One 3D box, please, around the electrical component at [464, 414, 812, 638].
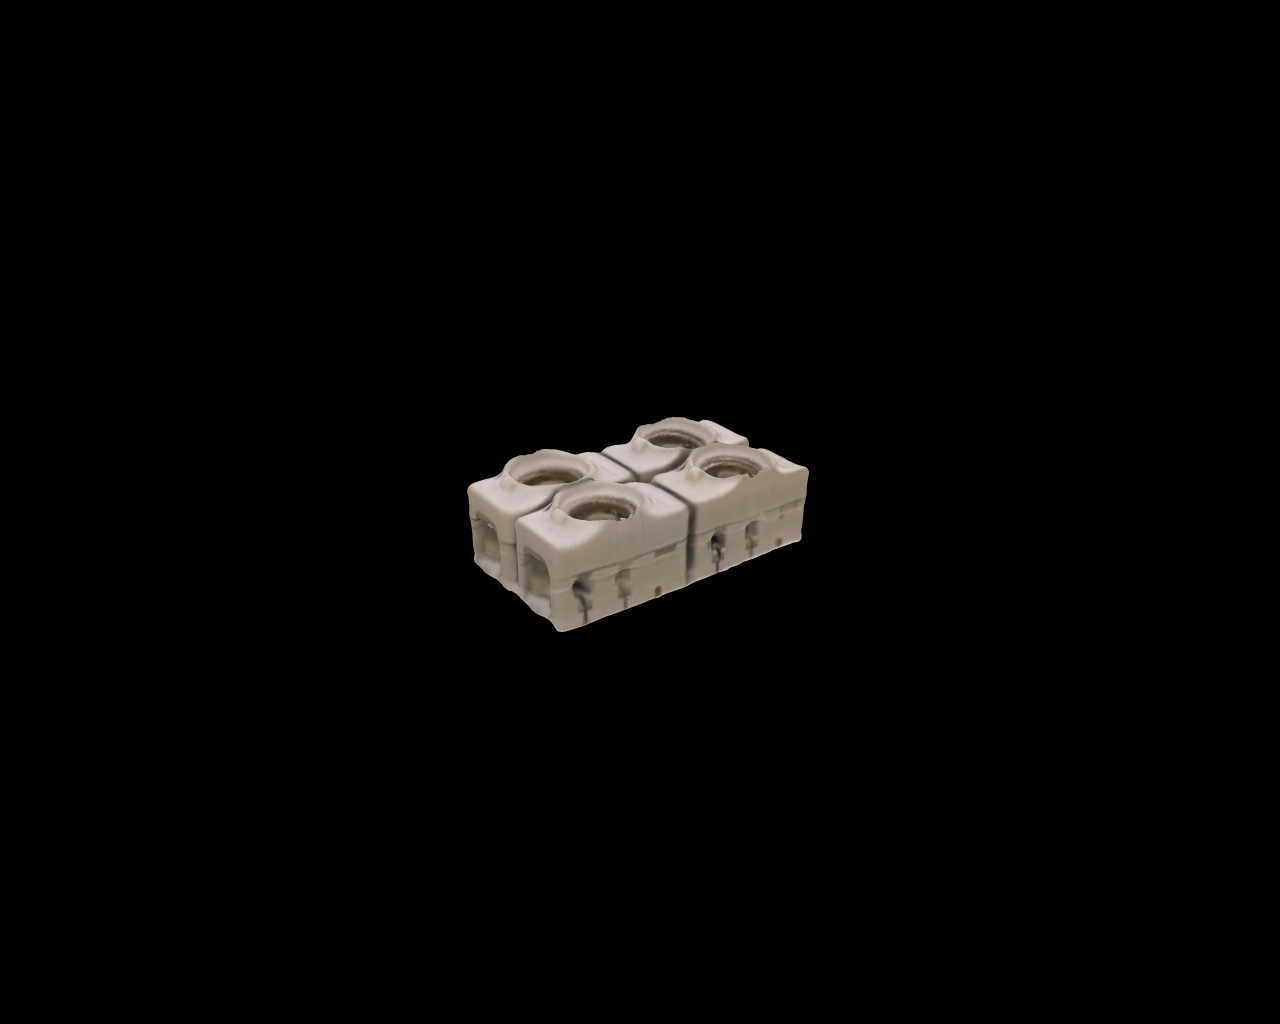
[{"bbox_3d":[0.001,-0.003,0.650,0.186,0.060,0.105,-18,32,-31],"label":"electrical component"}]
